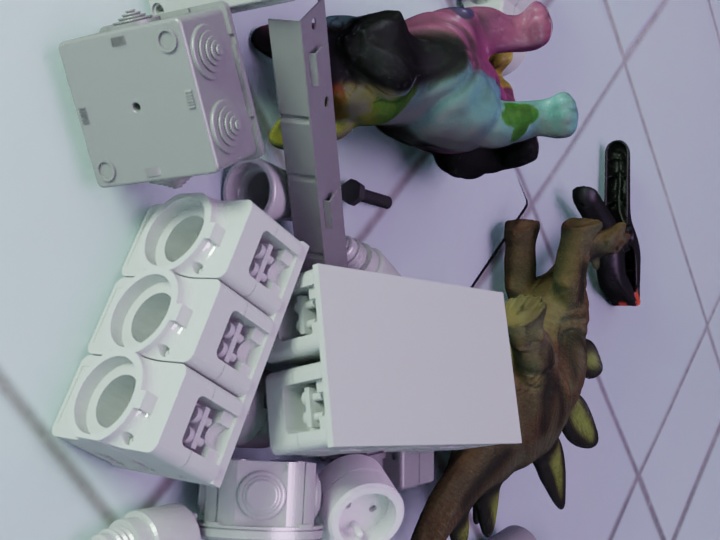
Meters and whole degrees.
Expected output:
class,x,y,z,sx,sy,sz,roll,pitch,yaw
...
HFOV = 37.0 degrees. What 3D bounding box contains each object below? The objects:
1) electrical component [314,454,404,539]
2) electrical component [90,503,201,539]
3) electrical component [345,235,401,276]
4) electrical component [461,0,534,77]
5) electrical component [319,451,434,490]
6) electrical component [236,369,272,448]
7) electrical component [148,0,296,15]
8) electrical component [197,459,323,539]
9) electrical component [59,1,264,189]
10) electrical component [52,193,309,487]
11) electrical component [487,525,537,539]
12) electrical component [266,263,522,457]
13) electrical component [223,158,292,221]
class,x,y,z,sx,sy,sz,roll,pitch,yaw
electrical component,-0.022,0.185,0.729,0.052,0.073,0.138,14,106,-24
electrical component,-0.128,0.159,0.620,0.078,0.040,0.040,2,89,-50
electrical component,0.000,0.000,0.774,0.078,0.040,0.040,48,55,-39
electrical component,0.126,-0.229,0.915,0.074,0.052,0.138,20,76,-49
electrical component,0.004,0.129,0.762,0.077,0.066,0.047,-1,92,-50
electrical component,-0.075,0.085,0.675,0.047,0.055,0.055,21,74,-53
electrical component,-0.078,-0.205,0.624,0.056,0.109,0.108,-29,112,-50
electrical component,-0.063,0.144,0.670,0.080,0.080,0.051,14,74,-50
electrical component,-0.111,-0.095,0.595,0.048,0.100,0.099,-39,121,-58
electrical component,-0.103,0.037,0.610,0.062,0.089,0.150,40,60,-43
electrical component,0.115,0.251,0.915,0.081,0.043,0.043,-14,101,-50
electrical component,0.021,0.064,0.696,0.186,0.060,0.105,9,71,-47
electrical component,-0.053,-0.050,0.710,0.065,0.044,0.044,1,90,-55
